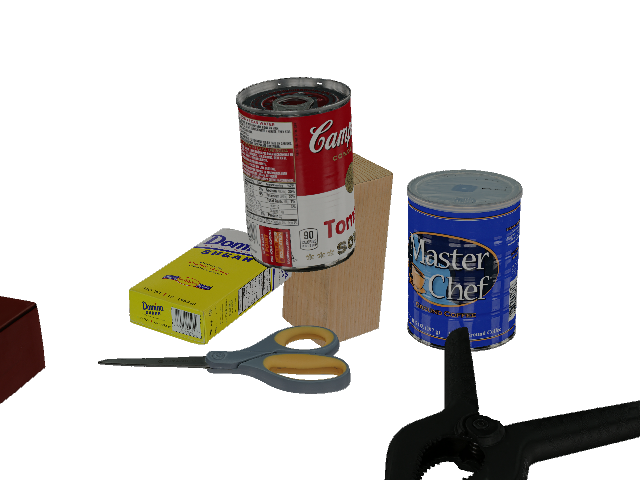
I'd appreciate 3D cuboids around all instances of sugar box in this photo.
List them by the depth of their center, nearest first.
[{"bbox_3d":[-0.111,0.043,1.119,0.093,0.048,0.176,15,31,24],"label":"sugar box"}]

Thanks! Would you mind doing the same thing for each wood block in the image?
[{"bbox_3d":[0.017,0.009,1.269,0.090,0.206,0.090,-16,32,-33],"label":"wood block"}]

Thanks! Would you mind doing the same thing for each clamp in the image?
[{"bbox_3d":[0.104,0.133,0.734,0.209,0.036,0.165,-27,38,-35],"label":"clamp"}]

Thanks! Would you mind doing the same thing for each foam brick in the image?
[{"bbox_3d":[-0.231,0.077,0.716,0.053,0.051,0.078,9,28,24],"label":"foam brick"}]

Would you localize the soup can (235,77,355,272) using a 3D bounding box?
[{"bbox_3d":[-0.014,-0.040,0.644,0.068,0.102,0.068,-3,24,1],"label":"soup can"}]

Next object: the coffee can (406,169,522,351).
[{"bbox_3d":[0.130,0.017,0.977,0.103,0.140,0.103,-2,21,0],"label":"coffee can"}]

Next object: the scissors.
[{"bbox_3d":[-0.071,0.091,0.878,0.202,0.016,0.096,7,26,12],"label":"scissors"}]
